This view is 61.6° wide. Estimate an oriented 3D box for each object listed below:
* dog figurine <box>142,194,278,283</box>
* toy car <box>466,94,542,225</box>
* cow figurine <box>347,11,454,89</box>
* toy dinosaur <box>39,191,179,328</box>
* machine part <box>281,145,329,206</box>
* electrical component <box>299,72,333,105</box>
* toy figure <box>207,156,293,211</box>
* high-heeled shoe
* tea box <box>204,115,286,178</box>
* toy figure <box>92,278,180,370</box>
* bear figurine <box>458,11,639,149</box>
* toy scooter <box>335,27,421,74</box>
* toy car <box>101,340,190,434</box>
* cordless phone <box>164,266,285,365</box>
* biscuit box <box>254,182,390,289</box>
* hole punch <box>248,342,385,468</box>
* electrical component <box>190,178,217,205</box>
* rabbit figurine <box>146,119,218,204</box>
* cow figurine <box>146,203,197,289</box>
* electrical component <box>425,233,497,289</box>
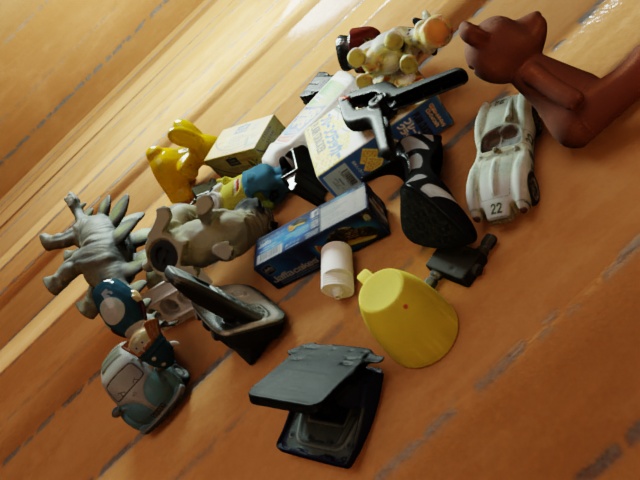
[{"bbox_3d":[-0.170,0.000,0.859,0.172,0.121,0.190,-13,-1,17],"label":"dog figurine"},{"bbox_3d":[0.224,-0.102,0.653,0.074,0.056,0.202,-12,46,37],"label":"toy car"},{"bbox_3d":[0.131,-0.295,0.820,0.167,0.068,0.098,-13,26,35],"label":"cow figurine"},{"bbox_3d":[-0.370,0.031,0.931,0.198,0.105,0.472,-43,51,0],"label":"toy dinosaur"},{"bbox_3d":[-0.026,-0.110,0.897,0.039,0.084,0.139,-50,30,30],"label":"machine part"},{"bbox_3d":[0.000,-0.301,1.092,0.075,0.047,0.119,-51,37,-11],"label":"electrical component"},{"bbox_3d":[-0.124,-0.079,0.965,0.180,0.089,0.082,-22,24,16],"label":"toy figure"},{"bbox_3d":[0.156,-0.070,0.679,0.145,0.086,0.249,-24,36,-16],"label":"high-heeled shoe"},{"bbox_3d":[-0.150,-0.188,1.109,0.170,0.068,0.098,-6,50,43],"label":"tea box"},{"bbox_3d":[-0.264,0.122,0.760,0.154,0.058,0.064,45,124,18],"label":"toy figure"},{"bbox_3d":[0.260,-0.201,0.607,0.132,0.120,0.196,-43,76,18],"label":"bear figurine"},{"bbox_3d":[0.110,-0.338,0.961,0.135,0.075,0.184,-4,8,19],"label":"toy scooter"},{"bbox_3d":[-0.275,0.201,0.811,0.109,0.102,0.162,-46,37,-3],"label":"toy car"},{"bbox_3d":[-0.150,0.080,0.736,0.088,0.184,0.147,-54,36,-5],"label":"cordless phone"},{"bbox_3d":[-0.002,-0.002,0.775,0.203,0.062,0.059,-27,39,24],"label":"biscuit box"},{"bbox_3d":[0.004,0.175,0.586,0.142,0.092,0.116,-9,19,44],"label":"hole punch"},{"bbox_3d":[-0.235,-0.090,1.120,0.078,0.045,0.102,-25,32,-21],"label":"electrical component"},{"bbox_3d":[-0.287,-0.188,1.201,0.173,0.162,0.122,-19,27,6],"label":"rabbit figurine"},{"bbox_3d":[-0.274,0.017,1.013,0.127,0.085,0.195,-23,45,41],"label":"cow figurine"},{"bbox_3d":[0.159,0.027,0.618,0.094,0.021,0.063,-51,36,-10],"label":"electrical component"}]
